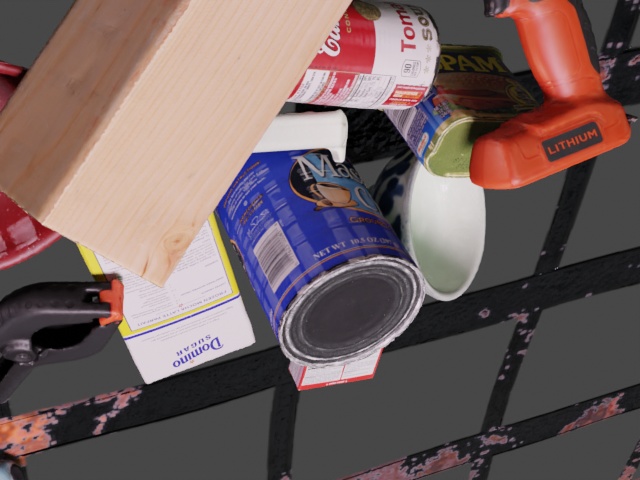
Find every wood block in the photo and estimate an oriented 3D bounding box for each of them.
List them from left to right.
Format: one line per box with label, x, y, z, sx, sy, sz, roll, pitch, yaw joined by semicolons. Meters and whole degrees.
wood block;-0.078;-0.094;0.562;0.206;0.090;0.090;-57;139;-2

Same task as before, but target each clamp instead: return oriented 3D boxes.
clamp;-0.203;0.071;0.736;0.172;0.039;0.120;-13;152;14

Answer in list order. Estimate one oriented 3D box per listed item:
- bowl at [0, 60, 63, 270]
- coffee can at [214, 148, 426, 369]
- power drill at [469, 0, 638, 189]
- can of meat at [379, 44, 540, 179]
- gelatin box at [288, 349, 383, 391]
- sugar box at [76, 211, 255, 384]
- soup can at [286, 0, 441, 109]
bowl;-0.211;-0.051;0.612;0.162;0.055;0.162;-16;139;-15
coffee can;-0.005;0.001;0.722;0.102;0.140;0.103;-16;139;-15
power drill;0.109;-0.130;0.644;0.184;0.057;0.187;-21;106;-20
can of meat;0.099;-0.088;0.733;0.101;0.084;0.057;-3;134;-28
gelatin box;0.017;0.086;0.914;0.073;0.030;0.089;-7;136;-23
sugar box;-0.109;0.027;0.765;0.093;0.048;0.176;-20;143;-8
soup can;0.016;-0.117;0.664;0.102;0.068;0.069;-1;133;-31
